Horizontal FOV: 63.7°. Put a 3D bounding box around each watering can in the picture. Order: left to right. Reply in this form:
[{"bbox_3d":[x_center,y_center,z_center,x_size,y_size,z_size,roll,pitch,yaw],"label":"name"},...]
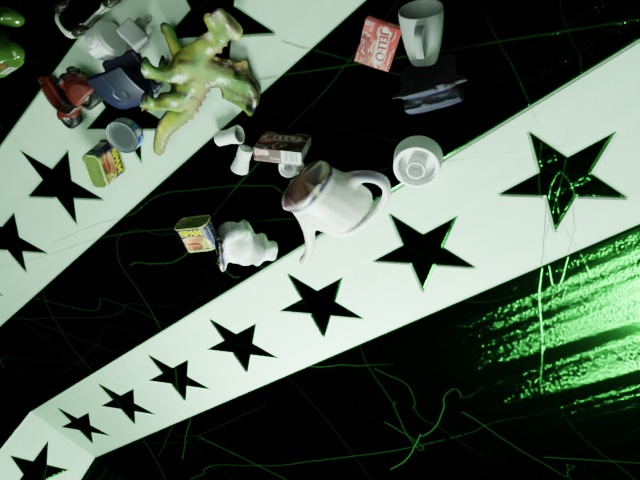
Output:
[{"bbox_3d":[0.004,-0.061,1.212,0.222,0.106,0.342,30,126,-32],"label":"watering can"}]

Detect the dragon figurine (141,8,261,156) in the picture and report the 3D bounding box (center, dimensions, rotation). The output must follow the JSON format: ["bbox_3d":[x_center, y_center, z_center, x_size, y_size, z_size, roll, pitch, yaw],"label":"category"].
[{"bbox_3d":[-0.254,-0.325,1.134,0.243,0.125,0.400,13,137,-3],"label":"dragon figurine"}]

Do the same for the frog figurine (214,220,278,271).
[{"bbox_3d":[-0.195,0.008,1.364,0.160,0.125,0.134,-11,119,-19],"label":"frog figurine"}]
